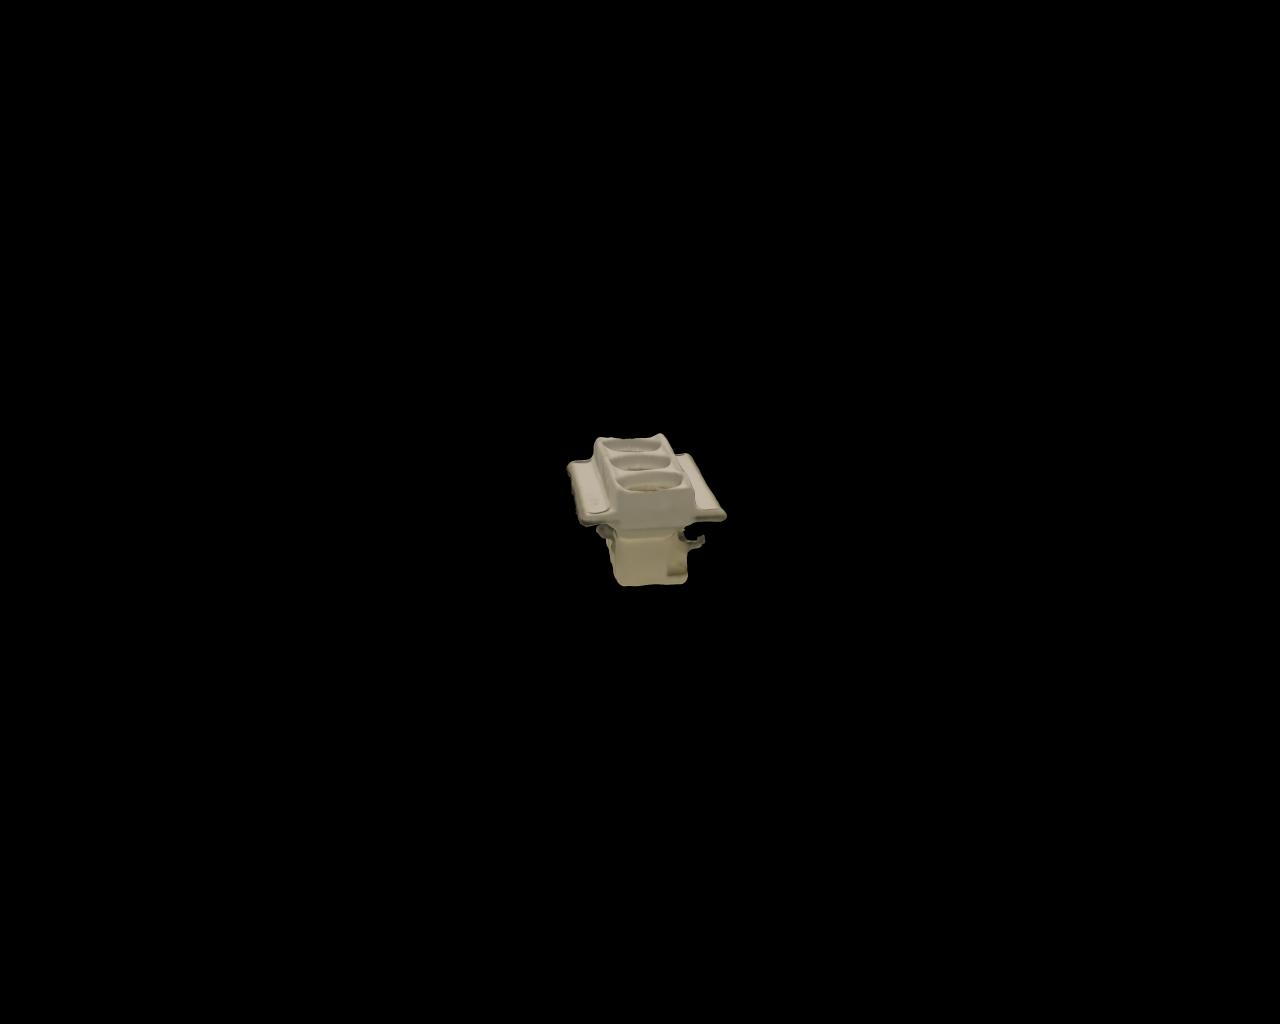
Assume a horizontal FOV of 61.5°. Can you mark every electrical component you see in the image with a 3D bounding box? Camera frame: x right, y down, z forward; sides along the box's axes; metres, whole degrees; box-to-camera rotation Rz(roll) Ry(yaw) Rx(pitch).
[{"bbox_3d":[0.001,-0.003,0.650,0.079,0.063,0.121,-2,18,-7],"label":"electrical component"}]
